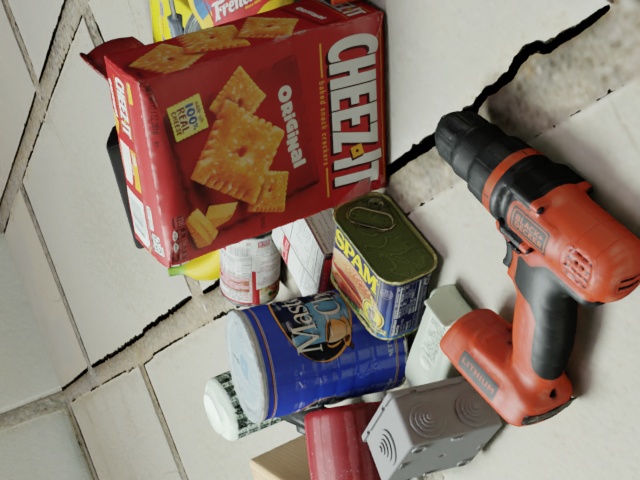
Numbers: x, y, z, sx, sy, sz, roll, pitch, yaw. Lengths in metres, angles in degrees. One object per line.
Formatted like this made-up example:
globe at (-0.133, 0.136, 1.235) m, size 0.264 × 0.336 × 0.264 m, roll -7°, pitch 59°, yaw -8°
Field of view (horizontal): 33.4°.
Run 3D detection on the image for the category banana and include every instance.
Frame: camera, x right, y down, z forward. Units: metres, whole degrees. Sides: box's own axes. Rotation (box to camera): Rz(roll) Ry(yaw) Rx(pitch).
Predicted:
banana at (-0.118, 0.006, 1.249) m, size 0.198 × 0.069 × 0.037 m, roll -49°, pitch 49°, yaw 52°

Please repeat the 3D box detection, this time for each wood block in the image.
wood block at (0.013, 0.284, 1.149) m, size 0.206 × 0.090 × 0.090 m, roll 9°, pitch 117°, yaw 63°

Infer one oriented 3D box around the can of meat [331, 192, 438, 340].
can of meat at (0.051, 0.024, 0.913) m, size 0.102 × 0.057 × 0.084 m, roll 53°, pitch 154°, yaw 35°

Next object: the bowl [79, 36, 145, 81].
bowl at (-0.195, -0.185, 1.227) m, size 0.162 × 0.055 × 0.162 m, roll 38°, pitch -176°, yaw -3°

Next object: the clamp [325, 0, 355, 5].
clamp at (-0.017, -0.283, 0.848) m, size 0.210 × 0.036 × 0.165 m, roll 63°, pitch 158°, yaw 22°

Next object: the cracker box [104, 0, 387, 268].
cracker box at (-0.050, -0.089, 0.847) m, size 0.072 × 0.213 × 0.164 m, roll 40°, pitch 143°, yaw 46°

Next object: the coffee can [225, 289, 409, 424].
coffee can at (-0.004, 0.100, 0.966) m, size 0.103 × 0.140 × 0.103 m, roll 169°, pitch 90°, yaw -71°

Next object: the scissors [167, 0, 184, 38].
scissors at (-0.135, -0.193, 1.041) m, size 0.202 × 0.016 × 0.096 m, roll 85°, pitch 167°, yaw -52°

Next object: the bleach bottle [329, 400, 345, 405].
bleach bottle at (-0.037, 0.107, 1.156) m, size 0.251 × 0.068 × 0.102 m, roll 8°, pitch 120°, yaw 66°

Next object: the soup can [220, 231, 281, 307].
soup can at (-0.077, 0.015, 1.165) m, size 0.069 × 0.068 × 0.102 m, roll 49°, pitch 148°, yaw 40°

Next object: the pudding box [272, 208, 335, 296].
pudding box at (-0.007, 0.001, 1.029) m, size 0.113 × 0.039 × 0.090 m, roll 60°, pitch 152°, yaw 34°

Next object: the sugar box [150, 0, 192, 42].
sugar box at (-0.125, -0.212, 1.125) m, size 0.176 × 0.048 × 0.093 m, roll 46°, pitch 146°, yaw 45°

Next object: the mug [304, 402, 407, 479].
mug at (0.041, 0.187, 0.943) m, size 0.093 × 0.117 × 0.081 m, roll 27°, pitch -127°, yaw -67°

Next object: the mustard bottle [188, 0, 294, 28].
mustard bottle at (-0.067, -0.211, 0.945) m, size 0.058 × 0.096 × 0.191 m, roll -51°, pitch -49°, yaw -69°

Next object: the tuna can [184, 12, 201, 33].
tuna can at (-0.086, -0.189, 1.013) m, size 0.086 × 0.033 × 0.086 m, roll 8°, pitch 112°, yaw 19°

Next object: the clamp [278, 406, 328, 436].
clamp at (0.001, 0.191, 1.105) m, size 0.172 × 0.120 × 0.039 m, roll 8°, pitch 74°, yaw 64°

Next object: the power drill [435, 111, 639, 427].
power drill at (0.131, 0.023, 0.735) m, size 0.185 × 0.057 × 0.188 m, roll 49°, pitch 149°, yaw 39°
